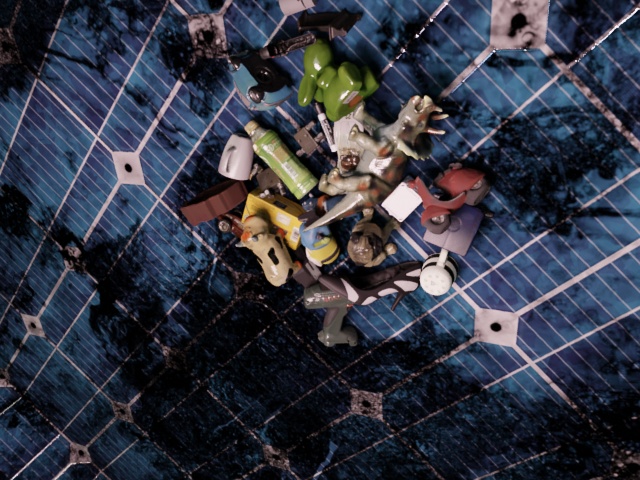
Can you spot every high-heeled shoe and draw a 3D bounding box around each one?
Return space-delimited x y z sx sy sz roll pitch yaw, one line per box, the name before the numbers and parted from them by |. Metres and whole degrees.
high-heeled shoe | 0.130 0.085 1.307 0.249 0.086 0.145 21 101 -19

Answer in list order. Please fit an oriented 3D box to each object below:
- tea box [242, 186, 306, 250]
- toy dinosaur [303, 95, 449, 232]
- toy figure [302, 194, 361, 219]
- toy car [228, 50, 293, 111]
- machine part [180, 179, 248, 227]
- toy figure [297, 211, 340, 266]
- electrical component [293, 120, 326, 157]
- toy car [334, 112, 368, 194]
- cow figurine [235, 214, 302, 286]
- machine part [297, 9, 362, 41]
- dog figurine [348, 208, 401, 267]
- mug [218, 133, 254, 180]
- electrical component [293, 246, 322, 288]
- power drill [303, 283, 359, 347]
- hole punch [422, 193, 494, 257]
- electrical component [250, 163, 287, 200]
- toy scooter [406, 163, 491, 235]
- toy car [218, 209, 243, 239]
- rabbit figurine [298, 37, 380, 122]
tea box | -0.111 -0.059 1.406 0.170 0.068 0.098 29 124 10
toy dinosaur | 0.122 -0.155 1.175 0.192 0.131 0.404 23 121 -8
toy figure | 0.027 -0.082 1.329 0.155 0.064 0.057 2 132 34
toy car | -0.150 -0.357 1.249 0.162 0.109 0.103 47 143 7
machine part | -0.271 -0.102 1.399 0.179 0.179 0.056 -16 111 31
toy figure | -0.001 -0.001 1.341 0.089 0.082 0.180 -8 142 5
electrical component | -0.033 -0.244 1.298 0.094 0.021 0.063 -35 98 36
toy car | 0.074 -0.199 1.250 0.074 0.056 0.201 7 119 23
cow figurine | -0.134 0.025 1.343 0.086 0.127 0.194 -18 107 29
machine part | 0.012 -0.457 1.139 0.139 0.084 0.039 17 152 31
dog figurine | 0.103 0.028 1.276 0.121 0.190 0.172 15 123 18
mug | -0.214 -0.214 1.356 0.081 0.109 0.107 23 108 20
electrical component | -0.043 0.075 1.441 0.048 0.075 0.119 -32 103 34
power drill | 0.072 0.188 1.422 0.232 0.086 0.207 -2 131 -5
hole punch | 0.302 -0.034 1.211 0.142 0.092 0.115 24 120 17
electrical component | -0.134 -0.149 1.365 0.078 0.045 0.102 -24 74 27
toy scooter | 0.268 -0.107 1.161 0.135 0.184 0.075 46 167 23
toy car | -0.187 -0.015 1.455 0.202 0.089 0.053 40 126 4
rabbit figurine | 0.024 -0.356 1.177 0.170 0.121 0.159 56 134 12
